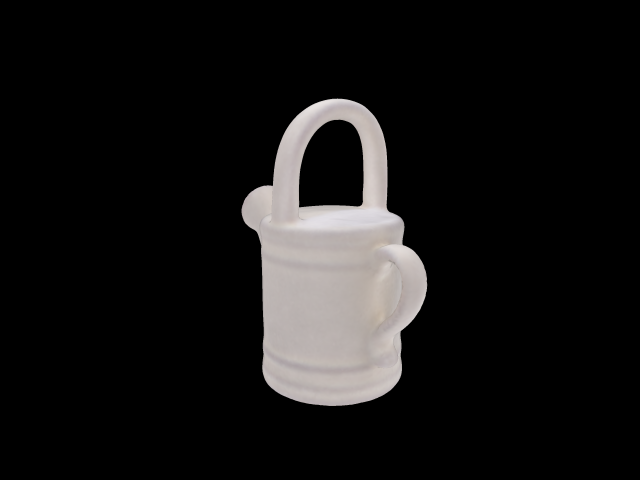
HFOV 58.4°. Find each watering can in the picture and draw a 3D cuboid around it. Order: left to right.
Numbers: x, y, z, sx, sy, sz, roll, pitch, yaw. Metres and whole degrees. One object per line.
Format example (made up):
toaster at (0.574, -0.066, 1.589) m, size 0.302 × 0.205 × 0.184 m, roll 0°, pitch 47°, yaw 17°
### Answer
watering can at (0.002, 0.002, 0.399) m, size 0.172 × 0.194 × 0.101 m, roll 7°, pitch 14°, yaw 30°
